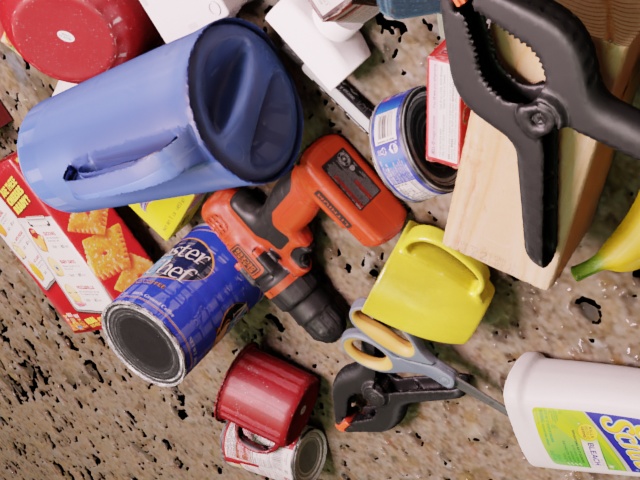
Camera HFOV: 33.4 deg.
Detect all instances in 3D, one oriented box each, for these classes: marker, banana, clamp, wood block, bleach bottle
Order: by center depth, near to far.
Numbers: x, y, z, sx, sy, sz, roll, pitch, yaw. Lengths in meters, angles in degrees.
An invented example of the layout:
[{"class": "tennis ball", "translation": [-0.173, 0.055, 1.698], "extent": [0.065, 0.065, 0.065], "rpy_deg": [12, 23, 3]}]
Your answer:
[{"class": "clamp", "translation": [0.138, -0.075, 0.660], "extent": [0.210, 0.036, 0.165], "rpy_deg": [47, 140, -6]}, {"class": "banana", "translation": [0.231, -0.045, 0.732], "extent": [0.037, 0.069, 0.198], "rpy_deg": [-119, 28, -47]}, {"class": "wood block", "translation": [0.158, -0.079, 0.739], "extent": [0.090, 0.090, 0.206], "rpy_deg": [25, 136, 19]}, {"class": "bleach bottle", "translation": [0.280, 0.145, 0.852], "extent": [0.251, 0.068, 0.102], "rpy_deg": [-2, 123, 38]}, {"class": "marker", "translation": [0.013, -0.124, 0.874], "extent": [0.121, 0.020, 0.020], "rpy_deg": [44, 140, 0]}, {"class": "clamp", "translation": [0.070, 0.146, 1.043], "extent": [0.120, 0.039, 0.172], "rpy_deg": [38, 138, 12]}]

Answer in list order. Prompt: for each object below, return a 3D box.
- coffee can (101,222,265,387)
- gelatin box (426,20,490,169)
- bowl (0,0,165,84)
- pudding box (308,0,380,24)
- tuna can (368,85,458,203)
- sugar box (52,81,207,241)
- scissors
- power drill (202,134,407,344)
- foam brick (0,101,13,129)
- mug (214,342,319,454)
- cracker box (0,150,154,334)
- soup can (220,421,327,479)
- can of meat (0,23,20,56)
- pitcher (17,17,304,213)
[{"class": "coffee can", "translation": [-0.132, 0.062, 1.056], "extent": [0.103, 0.140, 0.103], "rpy_deg": [22, 135, 24]}, {"class": "gelatin box", "translation": [0.106, -0.107, 0.771], "extent": [0.030, 0.073, 0.089], "rpy_deg": [18, 133, 26]}, {"class": "bowl", "translation": [-0.216, -0.191, 0.930], "extent": [0.162, 0.055, 0.162], "rpy_deg": [5, 135, 5]}, {"class": "pudding box", "translation": [0.000, -0.206, 0.744], "extent": [0.039, 0.090, 0.113], "rpy_deg": [-36, 86, 24]}, {"class": "tuna can", "translation": [0.078, -0.073, 0.813], "extent": [0.034, 0.086, 0.086], "rpy_deg": [-15, 113, 43]}, {"class": "sugar box", "translation": [-0.189, -0.089, 1.048], "extent": [0.176, 0.048, 0.093], "rpy_deg": [41, 140, 2]}, {"class": "scissors", "translation": [0.099, 0.125, 0.975], "extent": [0.201, 0.016, 0.096], "rpy_deg": [40, 143, -9]}, {"class": "power drill", "translation": [-0.006, 0.001, 0.966], "extent": [0.184, 0.057, 0.188], "rpy_deg": [47, 139, -6]}, {"class": "foam brick", "translation": [-0.383, -0.143, 1.156], "extent": [0.053, 0.051, 0.078], "rpy_deg": [-16, 113, 45]}, {"class": "mug", "translation": [-0.056, 0.175, 1.125], "extent": [0.081, 0.093, 0.117], "rpy_deg": [23, 113, 16]}, {"class": "cracker box", "translation": [-0.273, -0.004, 1.158], "extent": [0.164, 0.072, 0.213], "rpy_deg": [-12, 115, 55]}, {"class": "soup can", "translation": [-0.052, 0.231, 1.189], "extent": [0.102, 0.068, 0.068], "rpy_deg": [9, 129, 33]}, {"class": "can of meat", "translation": [-0.289, -0.233, 1.001], "extent": [0.084, 0.057, 0.102], "rpy_deg": [37, 139, 5]}, {"class": "pitcher", "translation": [-0.149, -0.087, 0.894], "extent": [0.243, 0.149, 0.145], "rpy_deg": [-11, 73, 38]}]
